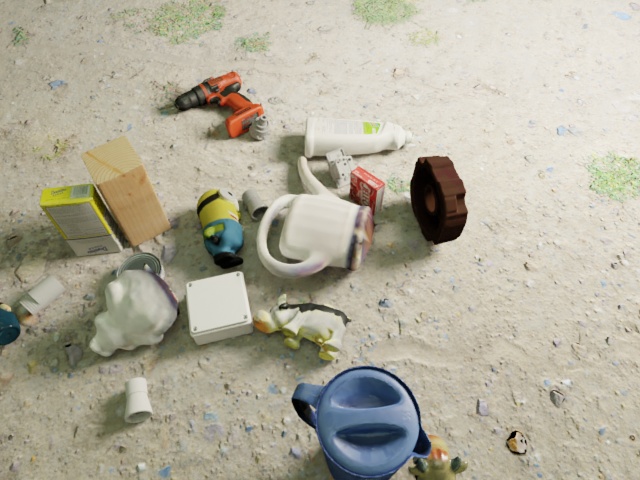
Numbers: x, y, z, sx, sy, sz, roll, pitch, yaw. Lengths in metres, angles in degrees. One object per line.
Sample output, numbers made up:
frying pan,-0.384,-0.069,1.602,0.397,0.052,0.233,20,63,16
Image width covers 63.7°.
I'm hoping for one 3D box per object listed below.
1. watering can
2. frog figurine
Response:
watering can,0.003,-0.053,1.052,0.224,0.101,0.356,11,47,7
frog figurine,-0.335,0.133,0.906,0.162,0.135,0.123,-39,28,-27
